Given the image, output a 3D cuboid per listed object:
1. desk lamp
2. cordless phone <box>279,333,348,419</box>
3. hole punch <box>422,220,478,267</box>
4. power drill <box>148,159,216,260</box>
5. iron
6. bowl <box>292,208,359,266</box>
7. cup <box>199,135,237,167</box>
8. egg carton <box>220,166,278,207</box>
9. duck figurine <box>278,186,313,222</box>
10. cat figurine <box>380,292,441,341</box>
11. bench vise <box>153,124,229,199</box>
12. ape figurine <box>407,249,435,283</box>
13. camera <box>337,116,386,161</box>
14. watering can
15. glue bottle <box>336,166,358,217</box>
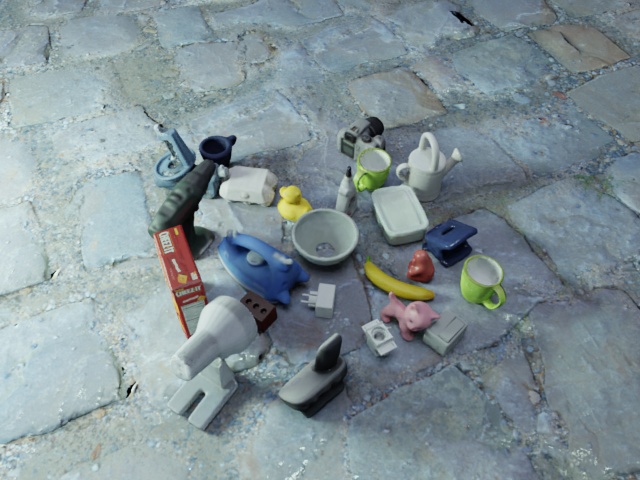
[{"bbox_3d":[-0.219,0.241,1.146,0.117,0.214,0.203,25,55,19],"label":"desk lamp"},{"bbox_3d":[-0.012,0.262,1.151,0.094,0.185,0.148,37,60,25],"label":"cordless phone"},{"bbox_3d":[0.322,-0.004,1.430,0.109,0.091,0.101,-30,58,-23],"label":"hole punch"},{"bbox_3d":[-0.317,-0.058,1.387,0.075,0.208,0.230,23,55,17],"label":"power drill"},{"bbox_3d":[-0.154,0.039,1.355,0.257,0.141,0.119,28,56,20],"label":"iron"},{"bbox_3d":[0.013,0.005,1.428,0.167,0.075,0.167,1,51,0],"label":"bowl"},{"bbox_3d":[-0.277,-0.237,1.603,0.091,0.095,0.118,37,59,25],"label":"cup"},{"bbox_3d":[-0.192,-0.144,1.546,0.150,0.069,0.107,6,52,4],"label":"egg carton"},{"bbox_3d":[-0.065,-0.102,1.505,0.104,0.086,0.078,31,57,22],"label":"duck figurine"},{"bbox_3d":[0.200,0.162,1.278,0.127,0.118,0.067,37,60,25],"label":"cat figurine"},{"bbox_3d":[-0.347,-0.216,1.505,0.207,0.220,0.121,-6,52,-6],"label":"bench vise"},{"bbox_3d":[0.242,0.056,1.380,0.078,0.092,0.076,-35,60,-25],"label":"ape figurine"},{"bbox_3d":[0.139,-0.301,1.657,0.142,0.101,0.137,33,58,23],"label":"camera"},{"bbox_3d":[0.291,-0.205,1.524,0.173,0.194,0.100,-29,57,-21],"label":"watering can"},{"bbox_3d":[0.070,-0.123,1.468,0.037,0.173,0.078,22,54,17],"label":"glue bottle"}]
